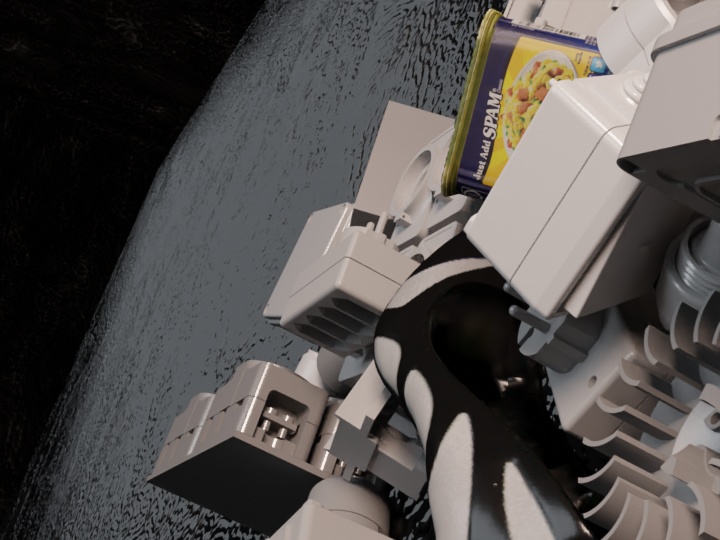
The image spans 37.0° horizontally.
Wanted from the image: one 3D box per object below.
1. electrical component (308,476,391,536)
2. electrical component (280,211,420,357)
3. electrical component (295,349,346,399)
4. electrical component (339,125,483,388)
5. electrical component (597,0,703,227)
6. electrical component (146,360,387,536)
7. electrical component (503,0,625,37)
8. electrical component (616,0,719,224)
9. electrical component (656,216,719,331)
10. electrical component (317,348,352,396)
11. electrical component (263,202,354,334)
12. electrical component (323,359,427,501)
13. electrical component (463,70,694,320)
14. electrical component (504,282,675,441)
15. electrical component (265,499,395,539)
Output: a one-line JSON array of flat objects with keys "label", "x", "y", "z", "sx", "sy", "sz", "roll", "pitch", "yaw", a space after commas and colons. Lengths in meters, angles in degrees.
[{"label": "electrical component", "x": -0.009, "y": 0.153, "z": 0.622, "sx": 0.055, "sy": 0.055, "sz": 0.047, "roll": -50, "pitch": 16, "yaw": 35}, {"label": "electrical component", "x": 0.000, "y": 0.000, "z": 0.630, "sx": 0.083, "sy": 0.047, "sz": 0.075, "roll": -35, "pitch": 31, "yaw": 58}, {"label": "electrical component", "x": -0.033, "y": 0.093, "z": 0.806, "sx": 0.055, "sy": 0.045, "sz": 0.045, "roll": -63, "pitch": 16, "yaw": -6}, {"label": "electrical component", "x": 0.055, "y": -0.011, "z": 0.680, "sx": 0.105, "sy": 0.060, "sz": 0.186, "roll": -30, "pitch": 36, "yaw": 61}, {"label": "electrical component", "x": 0.137, "y": -0.063, "z": 0.489, "sx": 0.073, "sy": 0.052, "sz": 0.138, "roll": -46, "pitch": 38, "yaw": 44}, {"label": "electrical component", "x": -0.062, "y": 0.124, "z": 0.733, "sx": 0.186, "sy": 0.105, "sz": 0.060, "roll": -35, "pitch": 31, "yaw": 57}, {"label": "electrical component", "x": 0.129, "y": -0.155, "z": 0.640, "sx": 0.063, "sy": 0.079, "sz": 0.121, "roll": 108, "pitch": -175, "yaw": -75}, {"label": "electrical component", "x": 0.151, "y": -0.041, "z": 0.343, "sx": 0.057, "sy": 0.113, "sz": 0.078, "roll": -67, "pitch": 17, "yaw": -9}, {"label": "electrical component", "x": 0.138, "y": -0.001, "z": 0.409, "sx": 0.062, "sy": 0.043, "sz": 0.043, "roll": 84, "pitch": -162, "yaw": -52}, {"label": "electrical component", "x": 0.010, "y": 0.040, "z": 0.766, "sx": 0.077, "sy": 0.043, "sz": 0.079, "roll": -45, "pitch": 23, "yaw": 45}, {"label": "electrical component", "x": -0.024, "y": 0.005, "z": 0.899, "sx": 0.108, "sy": 0.056, "sz": 0.109, "roll": -65, "pitch": 17, "yaw": -10}, {"label": "electrical component", "x": 0.020, "y": 0.091, "z": 0.595, "sx": 0.042, "sy": 0.064, "sz": 0.081, "roll": -51, "pitch": -12, "yaw": -33}, {"label": "electrical component", "x": 0.098, "y": -0.032, "z": 0.422, "sx": 0.061, "sy": 0.062, "sz": 0.096, "roll": 50, "pitch": 133, "yaw": 27}, {"label": "electrical component", "x": 0.095, "y": 0.028, "z": 0.468, "sx": 0.047, "sy": 0.076, "sz": 0.083, "roll": -54, "pitch": 18, "yaw": 25}, {"label": "electrical component", "x": -0.016, "y": 0.166, "z": 0.542, "sx": 0.061, "sy": 0.096, "sz": 0.061, "roll": -50, "pitch": 20, "yaw": 37}]
